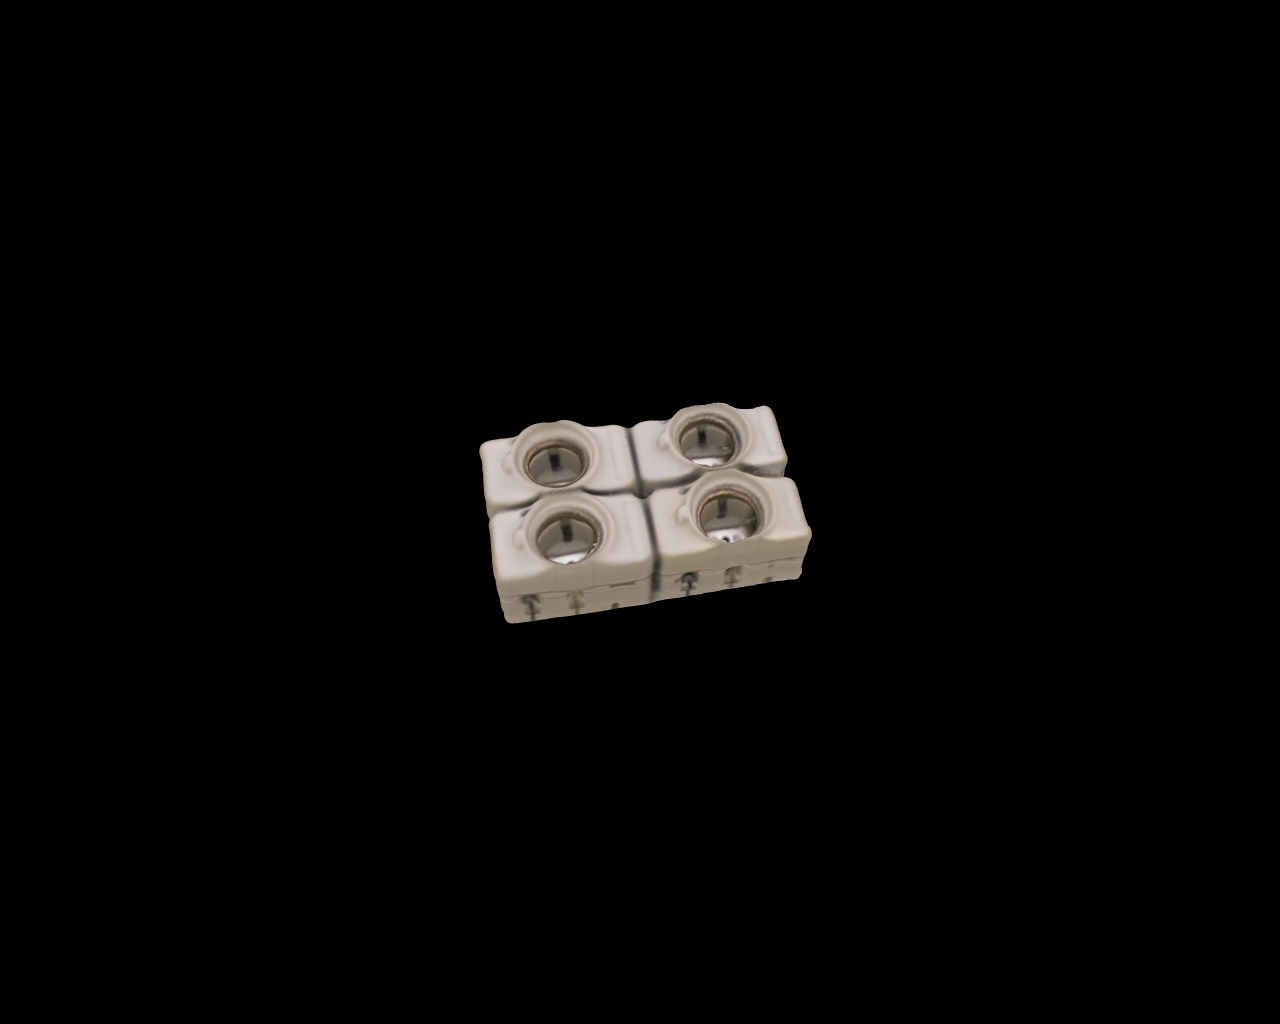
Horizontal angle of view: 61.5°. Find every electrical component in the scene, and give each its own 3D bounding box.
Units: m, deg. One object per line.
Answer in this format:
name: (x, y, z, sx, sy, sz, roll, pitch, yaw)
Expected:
electrical component: (0.001, -0.003, 0.650, 0.186, 0.105, 0.060, -8, -33, -5)
